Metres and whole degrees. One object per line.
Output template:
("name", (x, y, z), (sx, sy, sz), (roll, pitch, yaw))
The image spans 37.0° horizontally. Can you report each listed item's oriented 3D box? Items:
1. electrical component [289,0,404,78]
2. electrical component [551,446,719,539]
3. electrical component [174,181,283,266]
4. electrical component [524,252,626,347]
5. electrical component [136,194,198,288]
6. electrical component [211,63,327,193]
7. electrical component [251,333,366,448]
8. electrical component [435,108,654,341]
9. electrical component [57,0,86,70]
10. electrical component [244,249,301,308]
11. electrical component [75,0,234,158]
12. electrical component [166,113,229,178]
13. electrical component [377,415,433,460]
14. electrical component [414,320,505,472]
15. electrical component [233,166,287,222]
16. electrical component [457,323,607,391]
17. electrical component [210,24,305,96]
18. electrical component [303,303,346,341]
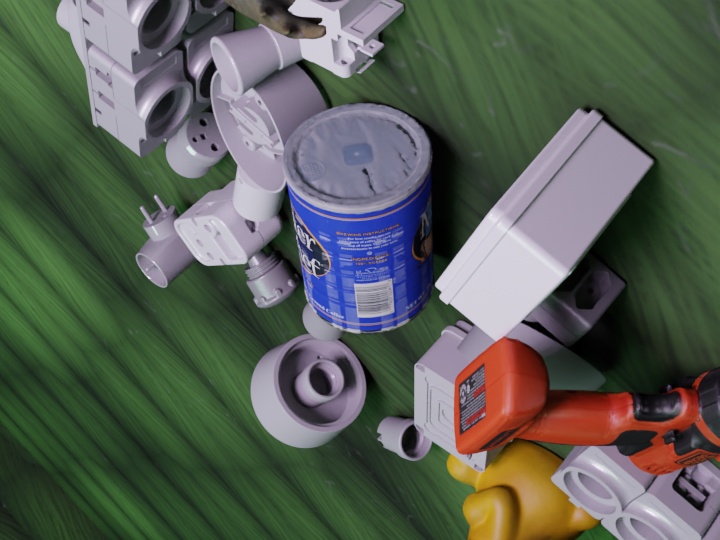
("electrical component", (-0.015, -0.164, 0.701), (0.081, 0.042, 0.063), (32, 151, 25))
("electrical component", (0.228, 0.179, 0.808), (0.150, 0.062, 0.089), (41, 152, 9))
("electrical component", (-0.117, -0.043, 0.979), (0.095, 0.059, 0.053), (-2, 127, 54))
("electrical component", (0.124, 0.012, 0.741), (0.083, 0.047, 0.075), (42, 152, 7))
("electrical component", (-0.189, -0.037, 1.065), (0.043, 0.077, 0.079), (6, 133, 50))
("electrical component", (-0.072, -0.116, 0.817), (0.099, 0.064, 0.099), (33, 149, 22))
("electrical component", (-0.045, 0.113, 1.046), (0.108, 0.108, 0.060), (47, 146, -3))
("electrical component", (0.109, -0.025, 0.647), (0.056, 0.108, 0.108), (40, 152, 5))
("electrical component", (-0.233, -0.214, 0.924), (0.079, 0.043, 0.077), (36, 150, 18))
("electrical component", (-0.089, 0.002, 1.019), (0.048, 0.048, 0.062), (-12, 111, 58))
("electrical component", (-0.143, -0.178, 0.786), (0.060, 0.105, 0.186), (37, 151, 14))
("electrical component", (-0.141, -0.109, 0.939), (0.045, 0.045, 0.055), (50, 152, -8))
("electrical component", (0.043, 0.164, 1.063), (0.040, 0.040, 0.046), (57, 156, -20))
("electrical component", (0.092, 0.105, 0.897), (0.078, 0.057, 0.113), (32, 149, 25))
("electrical component", (-0.082, -0.079, 0.900), (0.043, 0.043, 0.081), (40, 151, 10))
("electrical component", (0.122, 0.070, 0.790), (0.099, 0.064, 0.099), (43, -178, -2))
("electrical component", (-0.066, -0.155, 0.754), (0.044, 0.065, 0.044), (53, 161, 27))
("electrical component", (-0.024, 0.035, 0.974), (0.045, 0.045, 0.055), (43, 152, 4))
